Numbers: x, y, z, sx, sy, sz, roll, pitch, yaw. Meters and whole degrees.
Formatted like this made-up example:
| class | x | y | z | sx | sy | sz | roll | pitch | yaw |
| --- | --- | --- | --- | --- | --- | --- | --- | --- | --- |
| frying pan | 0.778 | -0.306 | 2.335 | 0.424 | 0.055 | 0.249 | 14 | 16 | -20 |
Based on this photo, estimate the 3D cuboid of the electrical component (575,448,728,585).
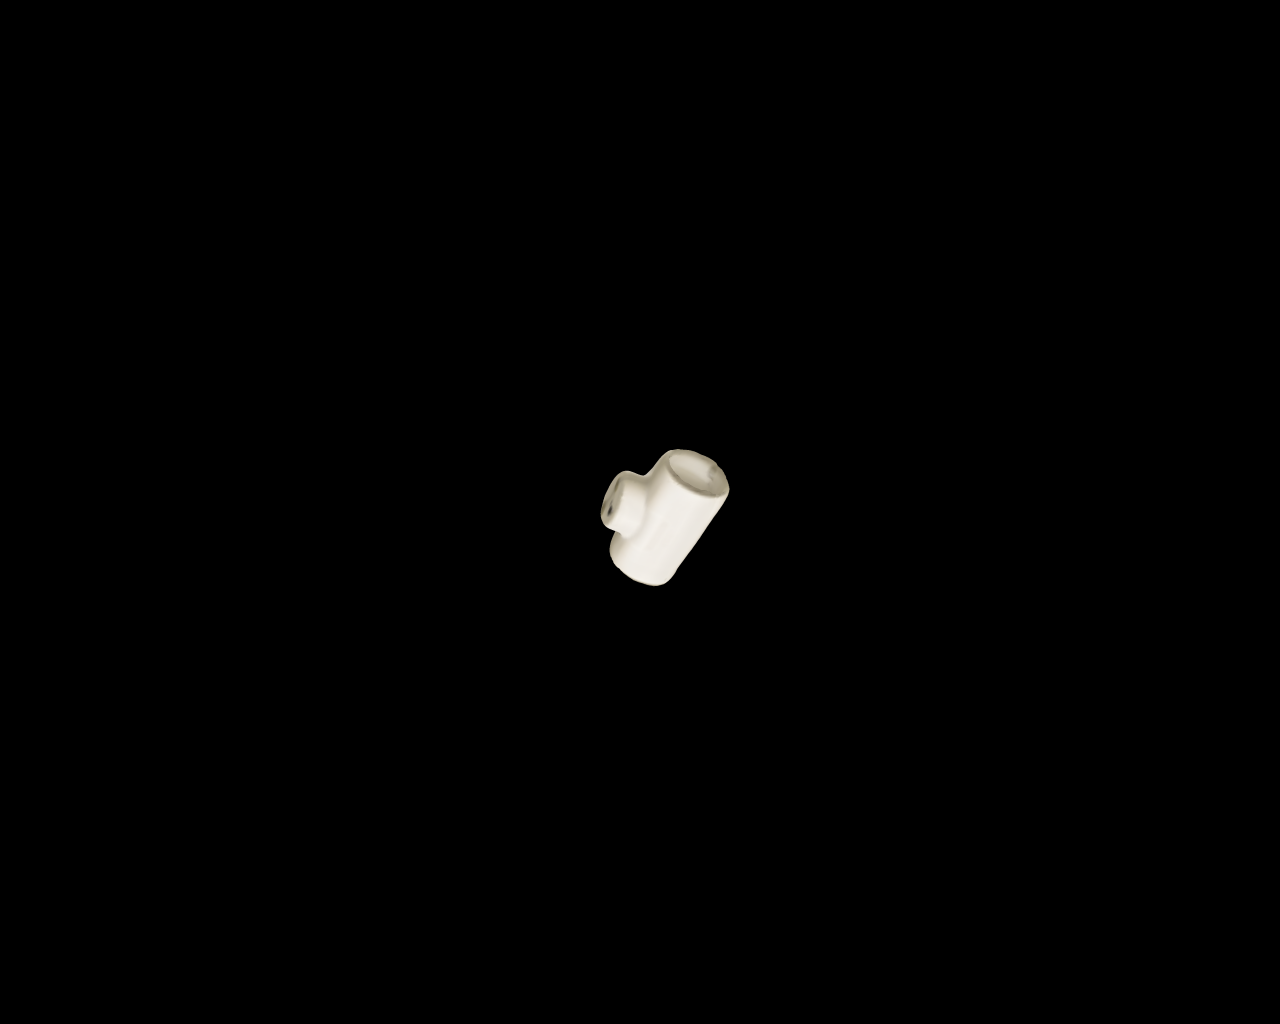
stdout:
| class | x | y | z | sx | sy | sz | roll | pitch | yaw |
| --- | --- | --- | --- | --- | --- | --- | --- | --- | --- |
| electrical component | 0.001 | -0.003 | 0.650 | 0.079 | 0.077 | 0.043 | 21 | 36 | -16 |
